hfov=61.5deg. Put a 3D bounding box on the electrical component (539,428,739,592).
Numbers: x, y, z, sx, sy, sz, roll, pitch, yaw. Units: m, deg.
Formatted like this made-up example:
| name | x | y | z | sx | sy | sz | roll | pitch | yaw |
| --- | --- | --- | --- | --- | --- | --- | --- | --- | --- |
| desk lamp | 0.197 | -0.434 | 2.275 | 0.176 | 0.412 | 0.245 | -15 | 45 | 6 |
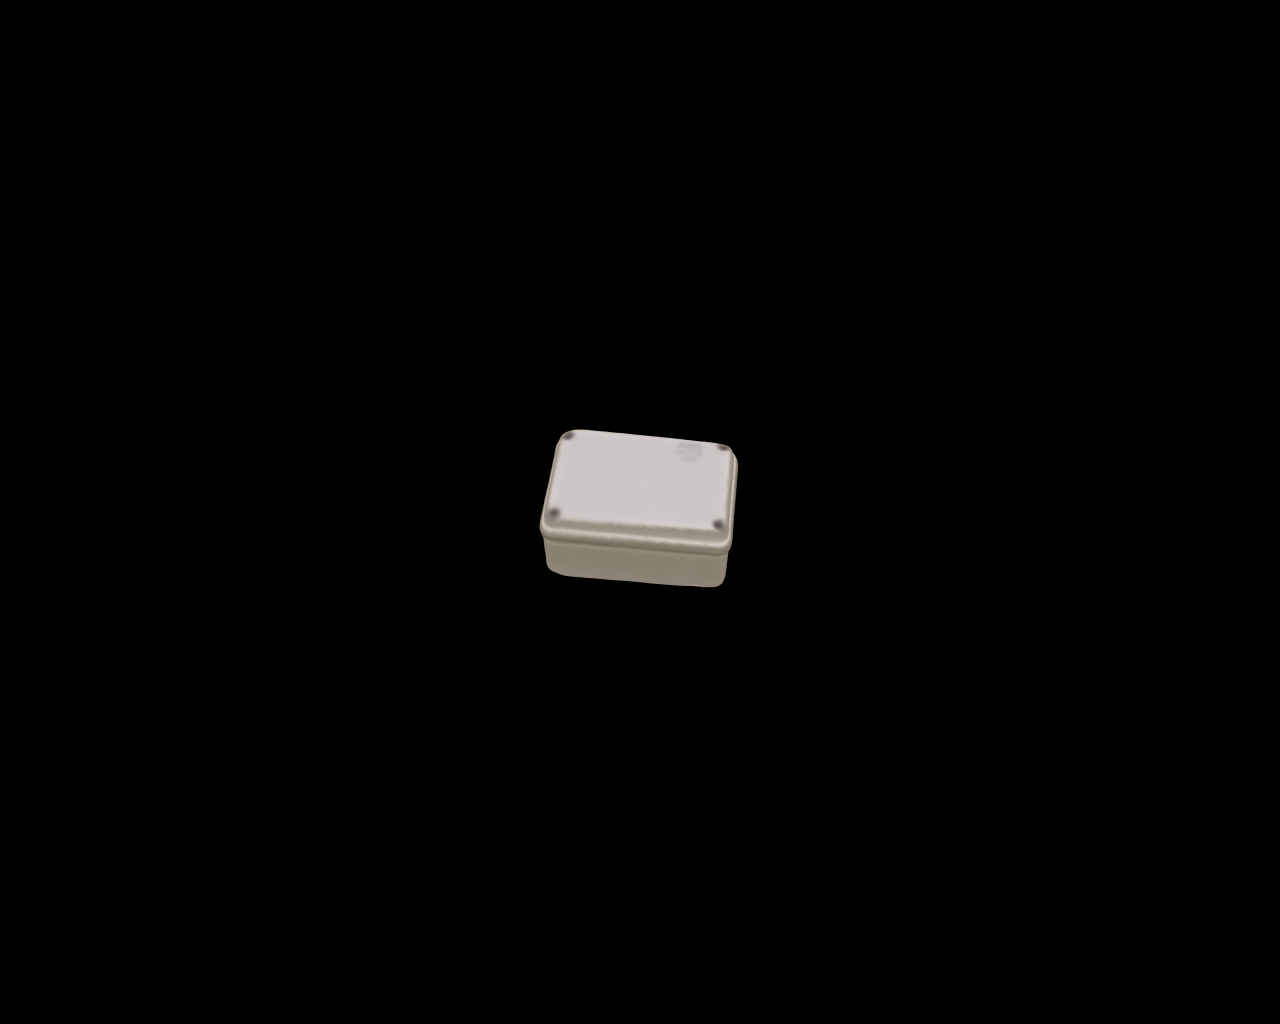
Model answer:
| name | x | y | z | sx | sy | sz | roll | pitch | yaw |
| --- | --- | --- | --- | --- | --- | --- | --- | --- | --- |
| electrical component | 0.001 | -0.003 | 0.650 | 0.113 | 0.078 | 0.057 | 5 | -37 | 4 |
